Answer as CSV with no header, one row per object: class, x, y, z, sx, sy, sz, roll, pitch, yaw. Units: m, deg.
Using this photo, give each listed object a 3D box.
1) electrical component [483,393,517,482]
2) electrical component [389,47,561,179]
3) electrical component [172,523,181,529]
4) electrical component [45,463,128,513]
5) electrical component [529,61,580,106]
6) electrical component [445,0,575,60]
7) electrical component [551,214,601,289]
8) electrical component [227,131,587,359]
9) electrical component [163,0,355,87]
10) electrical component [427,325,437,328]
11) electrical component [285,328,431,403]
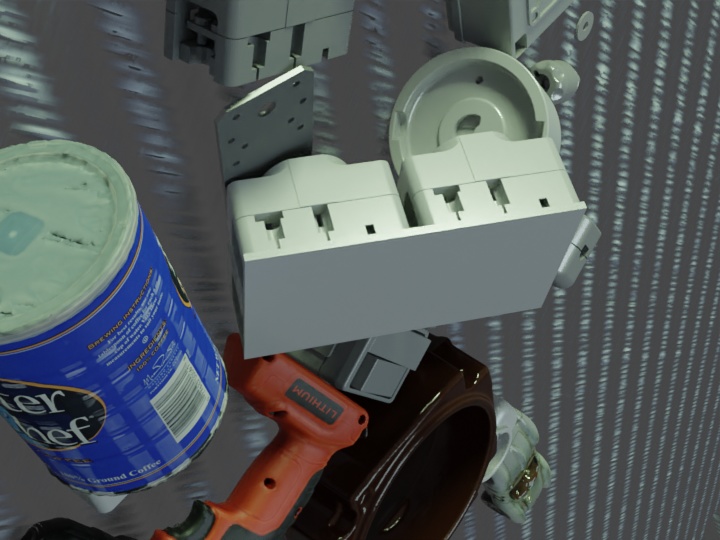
electrical component,0.100,0.156,0.990,0.095,0.059,0.054,-58,150,-6
electrical component,0.080,-0.087,0.711,0.060,0.108,0.108,5,111,-64
electrical component,-0.094,0.189,0.732,0.076,0.047,0.065,-57,150,-8
electrical component,-0.128,0.079,0.584,0.089,0.050,0.055,-46,146,-26
electrical component,0.155,-0.147,0.844,0.061,0.035,0.035,-18,130,-53
electrical component,0.105,-0.212,0.689,0.108,0.056,0.108,-46,147,-24
electrical component,0.132,-0.027,0.848,0.059,0.095,0.054,-60,150,-2
electrical component,0.020,-0.015,0.617,0.186,0.060,0.105,-9,149,-12
electrical component,-0.047,-0.133,0.528,0.089,0.050,0.055,-27,137,-44
electrical component,0.054,0.010,0.810,0.043,0.043,0.062,-38,146,-34
electrical component,0.000,0.051,0.745,0.061,0.061,0.096,-62,150,1
